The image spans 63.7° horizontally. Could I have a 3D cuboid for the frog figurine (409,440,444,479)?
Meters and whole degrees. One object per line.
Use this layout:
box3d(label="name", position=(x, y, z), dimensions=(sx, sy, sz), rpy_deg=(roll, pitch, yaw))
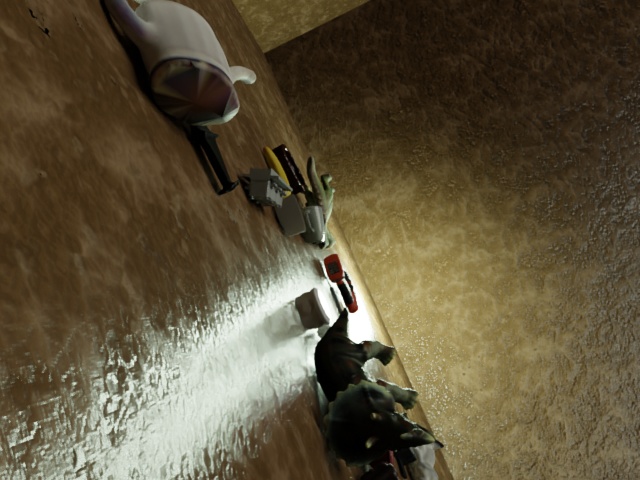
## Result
box3d(label="frog figurine", position=(0.293, 0.655, 1.510), dimensions=(0.134, 0.123, 0.163), rpy_deg=(71, 35, -48))

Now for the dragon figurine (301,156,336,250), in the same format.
box3d(label="dragon figurine", position=(0.005, -0.089, 1.771), dimensions=(0.403, 0.122, 0.247), rpy_deg=(67, 11, -65))

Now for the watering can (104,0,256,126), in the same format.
box3d(label="watering can", position=(-0.187, -0.278, 0.829), dimensions=(0.345, 0.103, 0.228), rpy_deg=(20, 41, -55))
